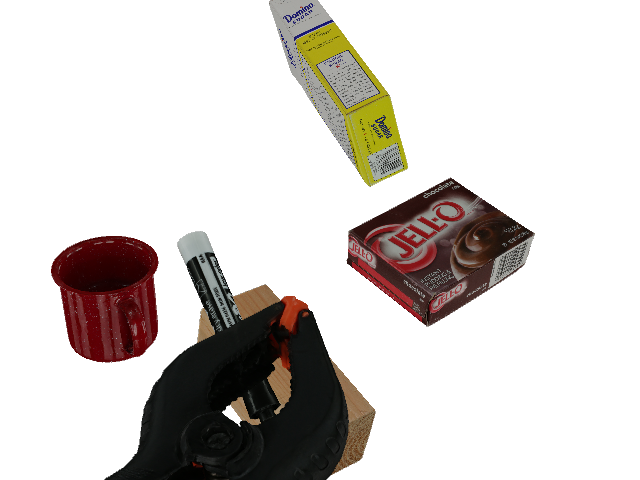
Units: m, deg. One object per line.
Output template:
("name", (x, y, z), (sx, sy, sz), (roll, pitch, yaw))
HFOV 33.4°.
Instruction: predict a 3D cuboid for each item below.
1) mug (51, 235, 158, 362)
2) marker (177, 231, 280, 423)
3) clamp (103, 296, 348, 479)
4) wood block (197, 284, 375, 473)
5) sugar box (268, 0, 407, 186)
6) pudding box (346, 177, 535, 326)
("mug", (-0.182, 0.060, 0.946), (0.093, 0.081, 0.117), (-20, 38, -28))
("marker", (-0.053, 0.050, 0.614), (0.020, 0.121, 0.020), (-22, -22, -10))
("clamp", (-0.030, 0.090, 0.388), (0.120, 0.039, 0.171), (24, 49, 17))
("wood block", (-0.042, 0.156, 1.159), (0.090, 0.090, 0.206), (-20, 51, -30))
("sugar box", (0.015, -0.137, 0.932), (0.048, 0.176, 0.093), (-24, -40, -4))
("pudding box", (0.090, 0.006, 0.804), (0.113, 0.039, 0.090), (-26, 49, -33))
